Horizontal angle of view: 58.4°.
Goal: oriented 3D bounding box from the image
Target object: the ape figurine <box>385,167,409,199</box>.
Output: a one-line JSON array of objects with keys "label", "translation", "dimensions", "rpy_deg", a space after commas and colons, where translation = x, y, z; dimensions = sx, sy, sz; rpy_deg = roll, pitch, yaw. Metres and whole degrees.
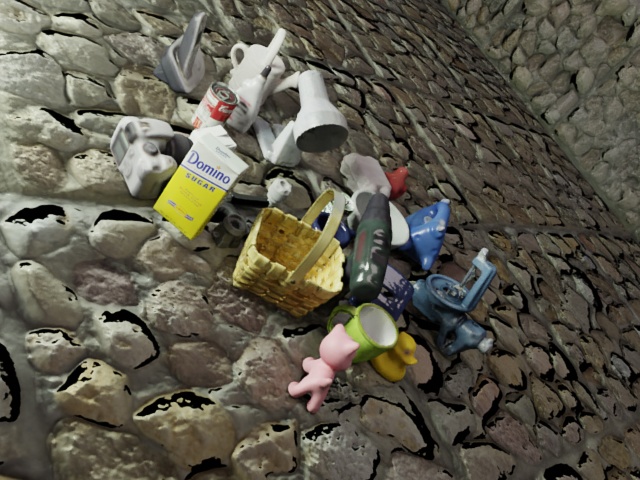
[{"label": "ape figurine", "translation": [0.203, -0.158, 1.530], "dimensions": [0.078, 0.092, 0.076], "rpy_deg": [45, 35, 4]}]

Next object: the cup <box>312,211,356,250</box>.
[{"label": "cup", "translation": [0.011, 0.004, 1.171], "dimensions": [0.118, 0.094, 0.091], "rpy_deg": [5, 49, -41]}]

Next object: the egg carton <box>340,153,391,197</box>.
[{"label": "egg carton", "translation": [0.117, -0.154, 1.462], "dimensions": [0.108, 0.069, 0.150], "rpy_deg": [6, 49, -40]}]

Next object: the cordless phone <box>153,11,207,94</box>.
[{"label": "cordless phone", "translation": [-0.279, -0.429, 1.267], "dimensions": [0.094, 0.184, 0.147], "rpy_deg": [31, 37, -15]}]

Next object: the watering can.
[{"label": "watering can", "translation": [-0.129, -0.429, 1.404], "dimensions": [0.173, 0.193, 0.100], "rpy_deg": [15, 43, -33]}]

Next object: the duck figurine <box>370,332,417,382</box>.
[{"label": "duck figurine", "translation": [0.143, 0.208, 1.094], "dimensions": [0.078, 0.086, 0.104], "rpy_deg": [-12, 62, -49]}]

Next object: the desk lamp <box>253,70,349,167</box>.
[{"label": "desk lamp", "translation": [-0.044, -0.262, 1.295], "dimensions": [0.118, 0.213, 0.203], "rpy_deg": [6, 49, -40]}]

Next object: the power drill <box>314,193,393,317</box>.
[{"label": "power drill", "translation": [0.061, 0.041, 1.083], "dimensions": [0.076, 0.208, 0.229], "rpy_deg": [27, 38, -20]}]

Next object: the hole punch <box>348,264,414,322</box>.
[{"label": "hole punch", "translation": [0.128, 0.115, 1.172], "dimensions": [0.109, 0.091, 0.101], "rpy_deg": [39, 35, -5]}]

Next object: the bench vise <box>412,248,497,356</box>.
[{"label": "bench vise", "translation": [0.319, 0.131, 1.228], "dimensions": [0.207, 0.219, 0.122], "rpy_deg": [47, 35, 6]}]

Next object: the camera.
[{"label": "camera", "translation": [-0.290, -0.159, 1.046], "dimensions": [0.137, 0.100, 0.143], "rpy_deg": [-4, 56, -46]}]

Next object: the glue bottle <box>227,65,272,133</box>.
[{"label": "glue bottle", "translation": [-0.157, -0.325, 1.286], "dimensions": [0.078, 0.173, 0.037], "rpy_deg": [36, 36, -9]}]

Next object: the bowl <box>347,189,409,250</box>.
[{"label": "bowl", "translation": [0.123, -0.033, 1.336], "dimensions": [0.168, 0.074, 0.167], "rpy_deg": [26, 38, -22]}]

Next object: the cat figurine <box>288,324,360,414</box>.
[{"label": "cat figurine", "translation": [0.018, 0.205, 0.948], "dimensions": [0.067, 0.117, 0.128], "rpy_deg": [38, 35, -6]}]

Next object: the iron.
[{"label": "iron", "translation": [0.278, -0.041, 1.437], "dimensions": [0.119, 0.141, 0.258], "rpy_deg": [38, 35, -6]}]
